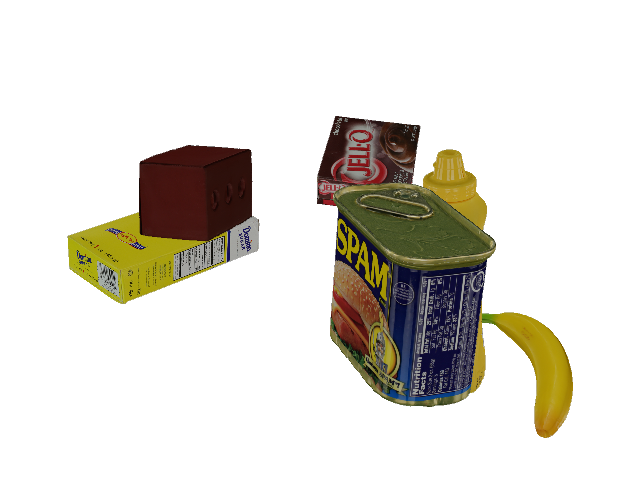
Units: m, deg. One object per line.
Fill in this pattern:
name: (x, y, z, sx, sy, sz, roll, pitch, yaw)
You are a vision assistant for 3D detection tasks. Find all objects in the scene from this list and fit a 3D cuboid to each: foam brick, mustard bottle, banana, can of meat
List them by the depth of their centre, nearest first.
can of meat: (0.043, 0.026, 0.553, 0.057, 0.084, 0.102, -6, 24, -20)
foam brick: (-0.086, -0.035, 0.747, 0.051, 0.053, 0.078, 7, 17, 19)
mustard bottle: (0.103, 0.020, 0.852, 0.058, 0.192, 0.096, -1, 25, 3)
banana: (0.230, 0.133, 1.134, 0.069, 0.037, 0.198, -25, 34, 3)

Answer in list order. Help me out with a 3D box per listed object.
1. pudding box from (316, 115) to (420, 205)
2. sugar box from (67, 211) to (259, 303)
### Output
pudding box: (0.049, -0.076, 1.063, 0.090, 0.039, 0.113, 8, 38, 6)
sugar box: (-0.157, 0.002, 1.088, 0.175, 0.048, 0.093, -25, 40, -38)
